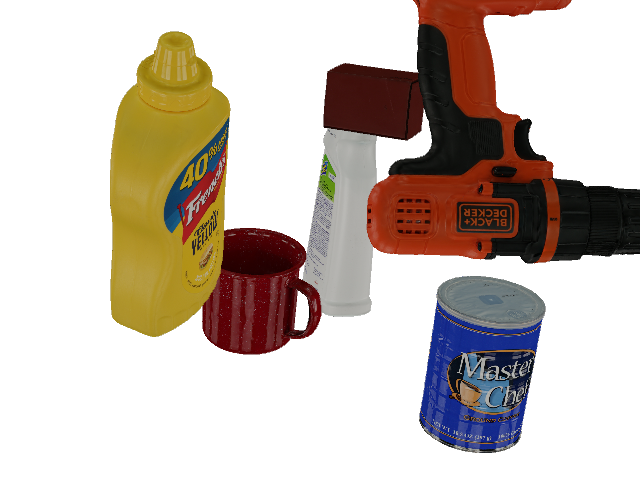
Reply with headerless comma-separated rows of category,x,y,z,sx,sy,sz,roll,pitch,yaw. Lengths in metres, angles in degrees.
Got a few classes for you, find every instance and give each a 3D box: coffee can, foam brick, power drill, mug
coffee can,0.155,0.119,1.034,0.103,0.140,0.103,5,22,-2
foam brick,0.047,-0.121,0.927,0.078,0.051,0.053,11,20,18
power drill,0.121,-0.080,0.645,0.184,0.187,0.057,1,-1,-6
mug,-0.050,0.048,0.920,0.117,0.081,0.093,18,29,24

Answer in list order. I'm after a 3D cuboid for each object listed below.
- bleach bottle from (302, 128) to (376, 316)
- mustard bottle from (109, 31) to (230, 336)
bleach bottle,0.031,-0.045,1.240,0.068,0.251,0.103,-2,22,-23
mustard bottle,-0.088,-0.038,0.629,0.058,0.192,0.096,22,45,14
